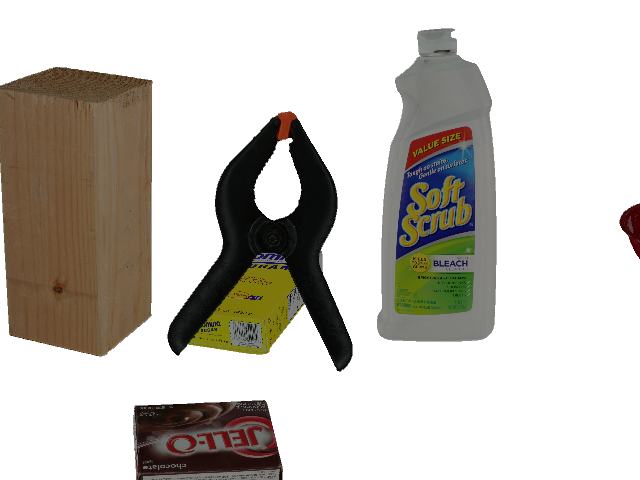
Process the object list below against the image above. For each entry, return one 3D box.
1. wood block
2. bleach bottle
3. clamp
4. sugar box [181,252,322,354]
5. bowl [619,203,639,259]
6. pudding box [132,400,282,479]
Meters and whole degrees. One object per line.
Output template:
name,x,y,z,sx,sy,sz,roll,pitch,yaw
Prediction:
wood block,-0.193,-0.025,0.854,0.091,0.206,0.090,11,22,16
bleach bottle,0.092,-0.045,0.875,0.103,0.251,0.068,-1,15,13
clamp,-0.041,0.003,0.693,0.120,0.171,0.039,-3,2,-10
sugar box,-0.068,0.056,1.120,0.093,0.048,0.176,6,27,17
bowl,0.397,0.006,1.123,0.162,0.055,0.162,-3,23,1
pudding box,-0.091,0.168,0.850,0.113,0.039,0.090,-3,26,-10
